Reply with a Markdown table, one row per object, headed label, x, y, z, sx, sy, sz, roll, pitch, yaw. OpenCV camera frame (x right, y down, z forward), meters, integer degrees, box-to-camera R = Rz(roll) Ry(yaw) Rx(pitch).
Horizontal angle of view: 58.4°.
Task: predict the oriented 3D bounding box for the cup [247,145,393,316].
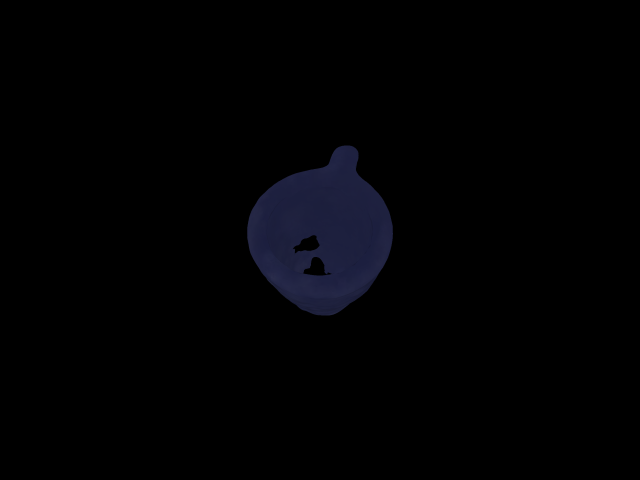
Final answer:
| label | x | y | z | sx | sy | sz | roll | pitch | yaw |
| --- | --- | --- | --- | --- | --- | --- | --- | --- | --- |
| cup | 0.004 | 0.001 | 0.400 | 0.091 | 0.095 | 0.118 | 13 | 62 | 7 |
